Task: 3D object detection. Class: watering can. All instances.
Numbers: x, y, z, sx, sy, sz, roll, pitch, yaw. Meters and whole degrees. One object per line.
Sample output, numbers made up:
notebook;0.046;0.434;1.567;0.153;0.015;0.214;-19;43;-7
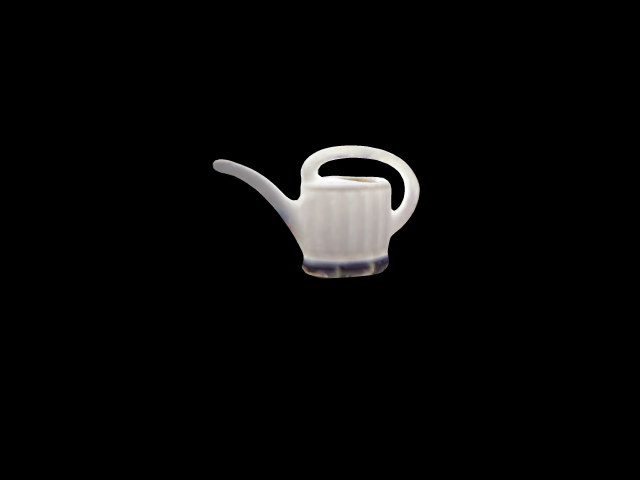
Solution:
watering can;0.003;-0.043;0.850;0.348;0.222;0.105;-3;10;-15
